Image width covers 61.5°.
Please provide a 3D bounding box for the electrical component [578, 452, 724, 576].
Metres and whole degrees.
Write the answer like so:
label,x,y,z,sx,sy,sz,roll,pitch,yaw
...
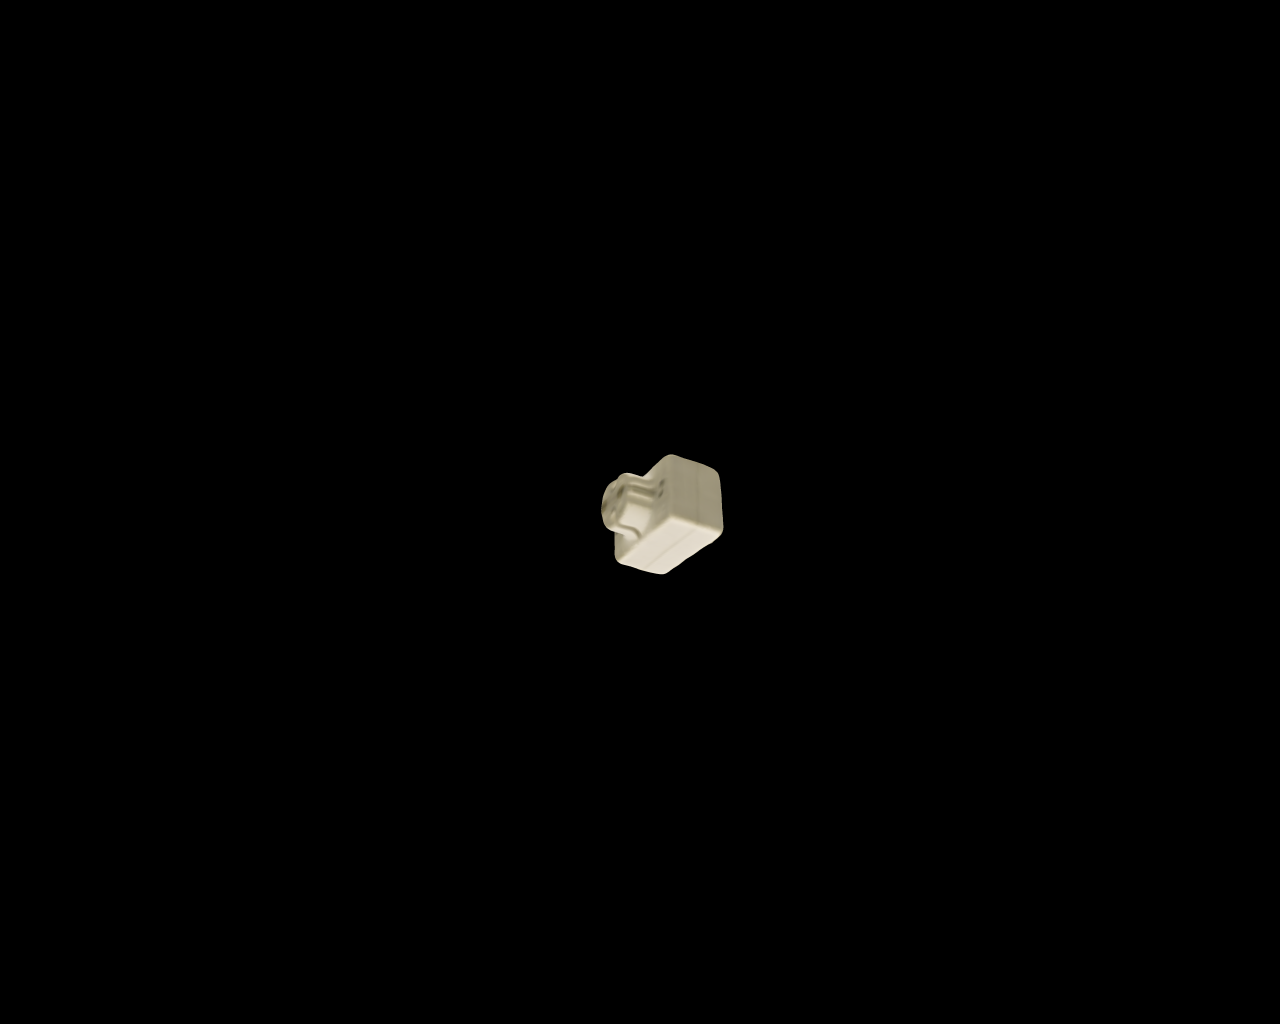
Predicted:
label,x,y,z,sx,sy,sz,roll,pitch,yaw
electrical component,0.001,-0.003,0.650,0.077,0.047,0.065,18,-35,-27
